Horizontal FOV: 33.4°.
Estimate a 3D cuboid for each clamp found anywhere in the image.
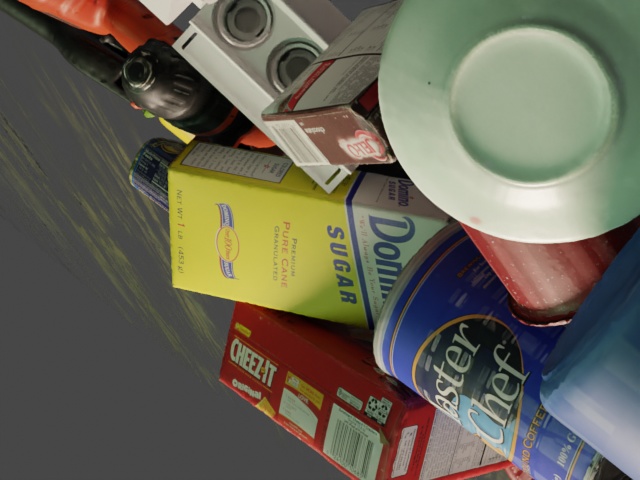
[{"bbox_3d":[-0.177,-0.153,0.845,0.172,0.039,0.120,40,-159,25],"label":"clamp"}]

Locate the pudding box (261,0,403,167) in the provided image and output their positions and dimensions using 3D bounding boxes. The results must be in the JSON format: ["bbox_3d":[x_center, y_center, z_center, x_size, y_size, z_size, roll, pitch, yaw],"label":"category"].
[{"bbox_3d":[0.029,-0.079,0.522,0.039,0.090,0.114,49,164,-21],"label":"pudding box"}]

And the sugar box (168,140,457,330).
[{"bbox_3d":[-0.004,0.001,0.659,0.176,0.048,0.093,12,125,15],"label":"sugar box"}]

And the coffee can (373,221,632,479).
[{"bbox_3d":[0.113,0.065,0.571,0.140,0.102,0.102,34,163,32],"label":"coffee can"}]

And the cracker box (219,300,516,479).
[{"bbox_3d":[0.066,0.091,0.730,0.213,0.072,0.164,-2,-159,-43],"label":"cracker box"}]

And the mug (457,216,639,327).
[{"bbox_3d":[0.102,-0.021,0.508,0.081,0.093,0.117,52,167,-18],"label":"mug"}]

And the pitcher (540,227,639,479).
[{"bbox_3d":[0.212,0.083,0.403,0.243,0.145,0.149,35,163,8],"label":"pitcher"}]

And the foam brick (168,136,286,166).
[{"bbox_3d":[-0.067,-0.067,0.817,0.053,0.078,0.051,45,163,-20],"label":"foam brick"}]

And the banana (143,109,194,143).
[{"bbox_3d":[-0.072,-0.059,0.886,0.037,0.069,0.197,-28,122,35],"label":"banana"}]

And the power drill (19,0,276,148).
[{"bbox_3d":[-0.118,-0.130,0.702,0.188,0.057,0.184,40,-170,19],"label":"power drill"}]

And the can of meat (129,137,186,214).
[{"bbox_3d":[-0.108,-0.048,0.956,0.084,0.057,0.101,34,-166,34],"label":"can of meat"}]

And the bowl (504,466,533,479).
[{"bbox_3d":[0.233,0.213,0.896,0.162,0.055,0.162,38,165,12],"label":"bowl"}]
